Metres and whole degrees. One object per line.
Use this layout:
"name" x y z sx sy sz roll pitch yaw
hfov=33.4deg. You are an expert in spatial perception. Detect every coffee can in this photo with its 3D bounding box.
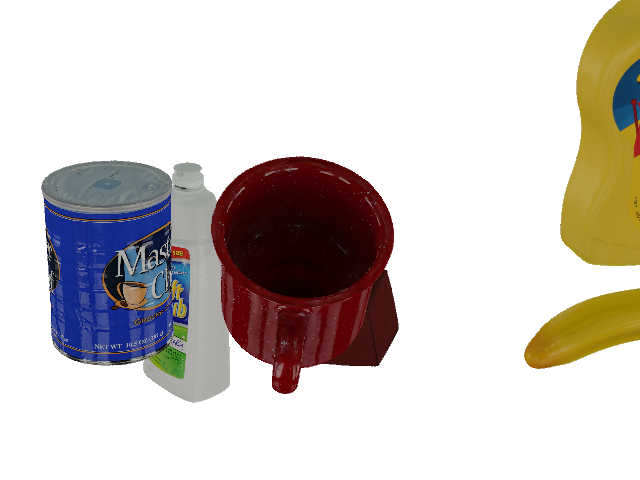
"coffee can" -0.173 0.017 0.879 0.103 0.140 0.103 2 24 -1

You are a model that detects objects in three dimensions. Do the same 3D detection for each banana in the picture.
"banana" 0.240 0.062 0.769 0.197 0.037 0.069 0 34 -3

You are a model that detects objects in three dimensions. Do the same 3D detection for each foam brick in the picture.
"foam brick" 0.010 0.055 0.775 0.078 0.051 0.053 1 28 21

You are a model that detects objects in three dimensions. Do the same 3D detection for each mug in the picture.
"mug" -0.013 0.026 0.565 0.093 0.117 0.081 4 -35 -3

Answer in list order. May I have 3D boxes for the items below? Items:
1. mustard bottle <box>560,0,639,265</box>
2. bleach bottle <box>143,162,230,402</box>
"mustard bottle" 0.193 -0.082 0.612 0.096 0.192 0.058 -9 29 -13
"bleach bottle" -0.141 0.039 1.111 0.067 0.251 0.103 -21 33 -40
